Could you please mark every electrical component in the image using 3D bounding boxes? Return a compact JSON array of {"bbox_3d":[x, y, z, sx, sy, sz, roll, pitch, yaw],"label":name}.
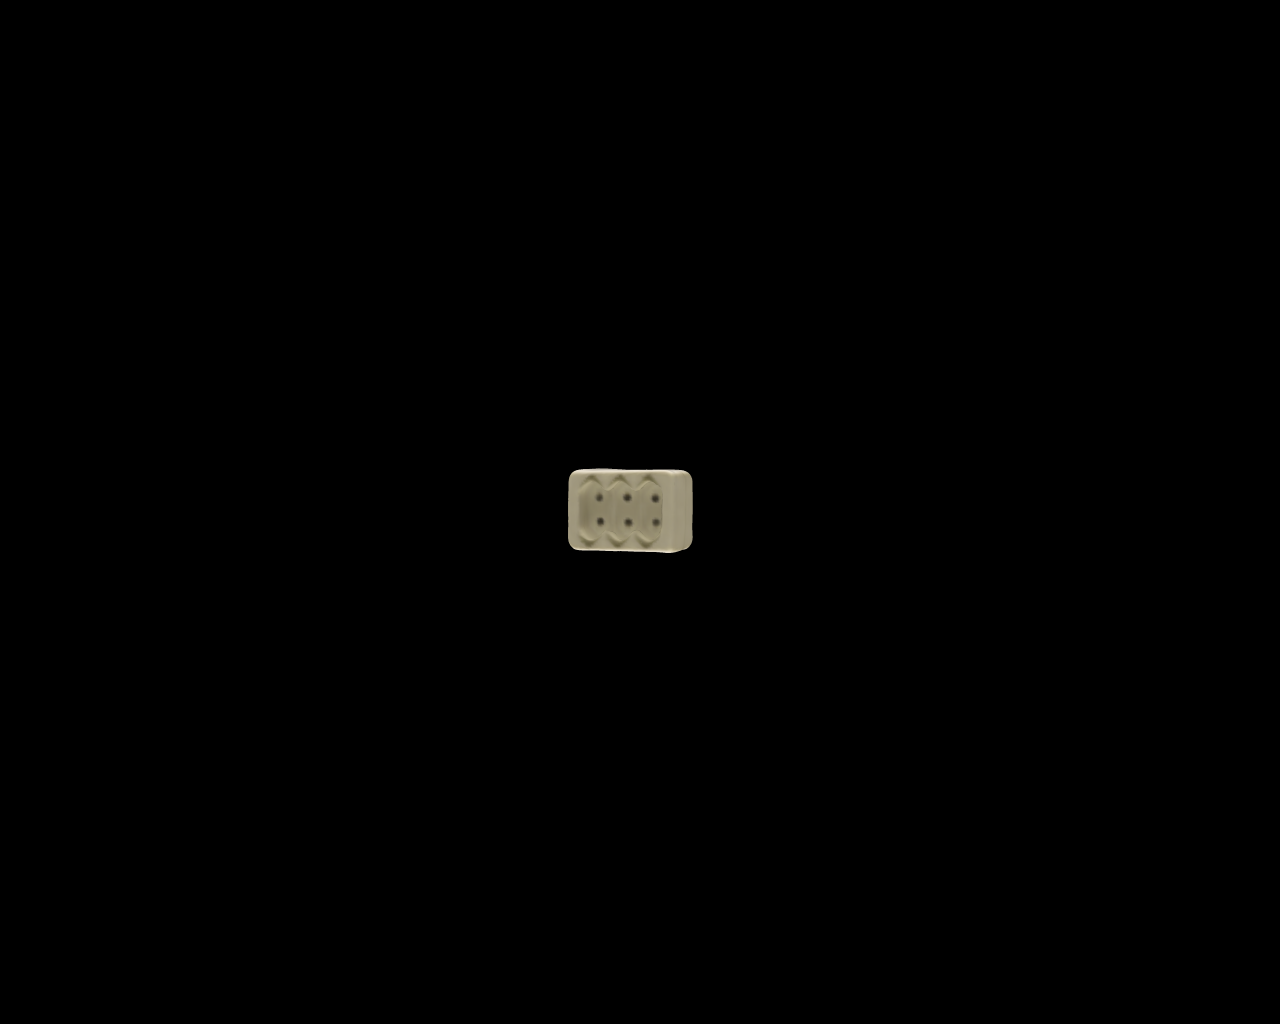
[{"bbox_3d":[0.001,-0.003,0.650,0.066,0.047,0.077,1,4,20],"label":"electrical component"}]
